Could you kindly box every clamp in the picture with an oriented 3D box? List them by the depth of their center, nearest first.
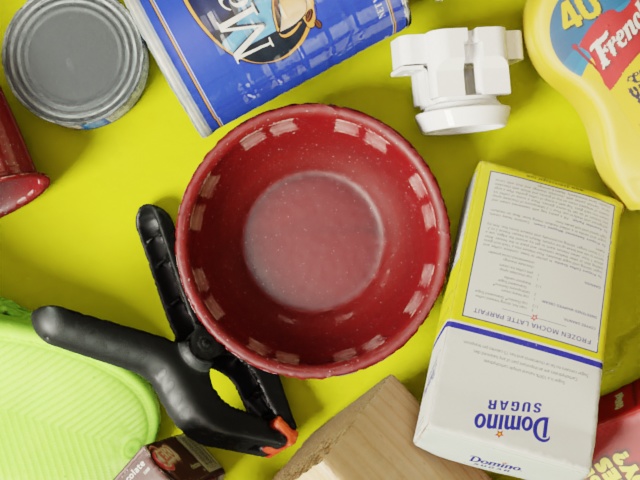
[{"bbox_3d":[-0.077,0.058,0.643,0.171,0.039,0.120,41,52,-16],"label":"clamp"}]

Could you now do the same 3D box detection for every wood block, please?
[{"bbox_3d":[0.068,0.192,0.611,0.206,0.090,0.091,46,131,1],"label":"wood block"}]

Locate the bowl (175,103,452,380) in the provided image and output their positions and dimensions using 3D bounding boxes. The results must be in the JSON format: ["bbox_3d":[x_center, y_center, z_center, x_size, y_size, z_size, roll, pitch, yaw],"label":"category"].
[{"bbox_3d":[-0.004,0.001,0.646,0.162,0.055,0.162,0,89,0],"label":"bowl"}]

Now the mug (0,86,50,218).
[{"bbox_3d":[-0.228,-0.051,0.625,0.117,0.093,0.081,-21,84,-32],"label":"mug"}]

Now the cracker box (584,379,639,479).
[{"bbox_3d":[0.259,0.139,0.602,0.214,0.072,0.164,-29,89,25],"label":"cracker box"}]

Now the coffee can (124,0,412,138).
[{"bbox_3d":[-0.032,-0.137,0.624,0.140,0.103,0.103,-29,90,-1],"label":"coffee can"}]

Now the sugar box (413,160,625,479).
[{"bbox_3d":[0.116,0.046,0.615,0.093,0.048,0.176,16,63,1],"label":"sugar box"}]

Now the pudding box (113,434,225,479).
[{"bbox_3d":[-0.105,0.158,0.615,0.039,0.113,0.090,43,90,11],"label":"pudding box"}]

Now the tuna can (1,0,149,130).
[{"bbox_3d":[-0.149,-0.111,0.658,0.086,0.034,0.086,0,90,0],"label":"tuna can"}]

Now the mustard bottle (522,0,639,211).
[{"bbox_3d":[0.179,-0.120,0.646,0.096,0.058,0.191,-31,89,0],"label":"mustard bottle"}]

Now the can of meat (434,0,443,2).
[{"bbox_3d":[0.070,-0.204,0.633,0.084,0.057,0.102,-39,55,-3],"label":"can of meat"}]
